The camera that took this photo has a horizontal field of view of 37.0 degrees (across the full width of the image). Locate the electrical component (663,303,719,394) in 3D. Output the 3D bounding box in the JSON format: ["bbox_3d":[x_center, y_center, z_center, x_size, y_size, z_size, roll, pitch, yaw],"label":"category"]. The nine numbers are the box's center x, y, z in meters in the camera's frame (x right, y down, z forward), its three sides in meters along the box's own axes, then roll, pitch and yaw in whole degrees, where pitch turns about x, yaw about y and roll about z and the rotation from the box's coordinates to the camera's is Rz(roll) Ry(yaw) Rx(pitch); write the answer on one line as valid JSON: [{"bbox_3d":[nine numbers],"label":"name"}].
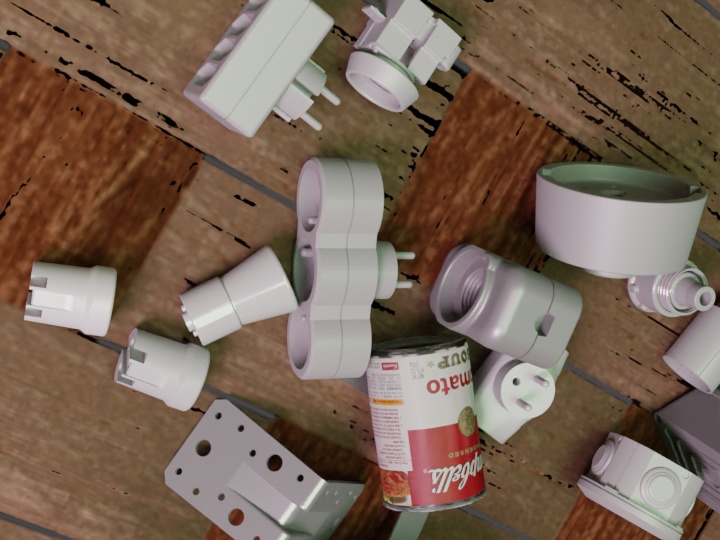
[{"bbox_3d":[0.266,0.046,0.792,0.043,0.043,0.081,43,85,-25],"label":"electrical component"}]

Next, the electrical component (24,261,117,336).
[{"bbox_3d":[-0.166,0.015,0.616,0.046,0.040,0.040,9,99,-17],"label":"electrical component"}]

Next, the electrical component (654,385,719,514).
[{"bbox_3d":[0.276,0.136,0.780,0.057,0.113,0.078,-29,112,-10],"label":"electrical component"}]

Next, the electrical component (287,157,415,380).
[{"bbox_3d":[0.000,0.000,0.670,0.074,0.052,0.138,0,103,-22],"label":"electrical component"}]

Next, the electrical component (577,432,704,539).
[{"bbox_3d":[0.202,0.156,0.774,0.080,0.080,0.051,32,85,-25],"label":"electrical component"}]

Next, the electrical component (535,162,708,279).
[{"bbox_3d":[0.166,-0.029,0.701,0.108,0.108,0.060,-2,110,-21],"label":"electrical component"}]

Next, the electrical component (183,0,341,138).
[{"bbox_3d":[-0.045,-0.112,0.627,0.076,0.047,0.083,36,88,-25],"label":"electrical component"}]

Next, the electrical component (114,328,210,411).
[{"bbox_3d":[-0.119,0.059,0.645,0.046,0.040,0.040,23,94,-20],"label":"electrical component"}]

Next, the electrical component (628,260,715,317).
[{"bbox_3d":[0.223,0.013,0.756,0.048,0.062,0.048,-5,105,-20],"label":"electrical component"}]

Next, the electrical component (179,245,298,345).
[{"bbox_3d":[-0.076,0.018,0.651,0.065,0.044,0.044,-25,111,-9],"label":"electrical component"}]

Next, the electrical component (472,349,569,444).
[{"bbox_3d":[0.106,0.077,0.716,0.044,0.079,0.077,37,88,-11],"label":"electrical component"}]

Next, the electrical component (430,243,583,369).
[{"bbox_3d":[0.088,0.020,0.686,0.059,0.095,0.053,21,94,-25],"label":"electrical component"}]

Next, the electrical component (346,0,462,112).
[{"bbox_3d":[0.023,-0.130,0.652,0.066,0.048,0.055,36,80,-25],"label":"electrical component"}]
